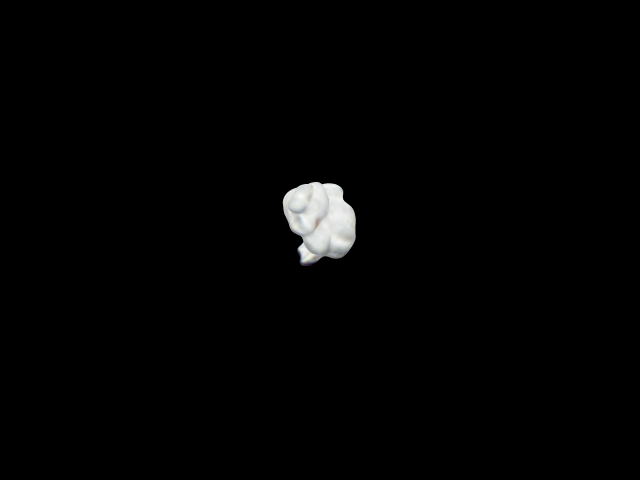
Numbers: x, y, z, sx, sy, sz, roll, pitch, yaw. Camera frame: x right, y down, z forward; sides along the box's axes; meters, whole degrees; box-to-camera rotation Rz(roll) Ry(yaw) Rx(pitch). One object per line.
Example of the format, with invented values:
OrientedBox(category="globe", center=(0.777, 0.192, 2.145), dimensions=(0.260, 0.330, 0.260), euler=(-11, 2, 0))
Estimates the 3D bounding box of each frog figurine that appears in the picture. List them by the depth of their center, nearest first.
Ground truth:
OrientedBox(category="frog figurine", center=(0.003, -0.043, 0.850), dimensions=(0.123, 0.140, 0.156), euler=(16, -34, 11))
